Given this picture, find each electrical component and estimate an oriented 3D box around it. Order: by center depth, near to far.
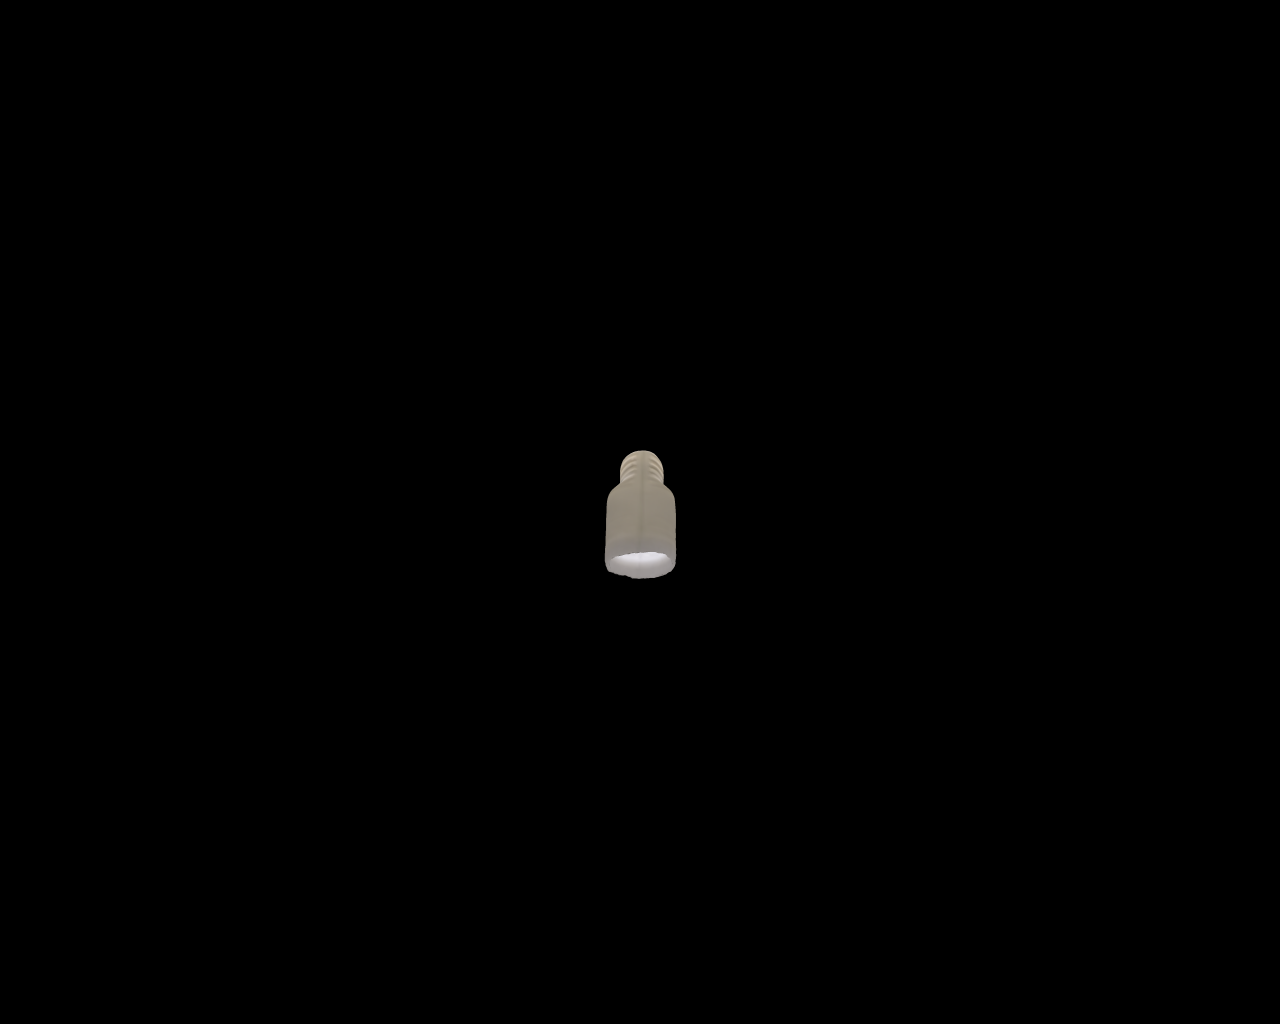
[{"bbox_3d":[0.001,-0.003,0.650,0.043,0.081,0.043,0,-28,0],"label":"electrical component"}]
